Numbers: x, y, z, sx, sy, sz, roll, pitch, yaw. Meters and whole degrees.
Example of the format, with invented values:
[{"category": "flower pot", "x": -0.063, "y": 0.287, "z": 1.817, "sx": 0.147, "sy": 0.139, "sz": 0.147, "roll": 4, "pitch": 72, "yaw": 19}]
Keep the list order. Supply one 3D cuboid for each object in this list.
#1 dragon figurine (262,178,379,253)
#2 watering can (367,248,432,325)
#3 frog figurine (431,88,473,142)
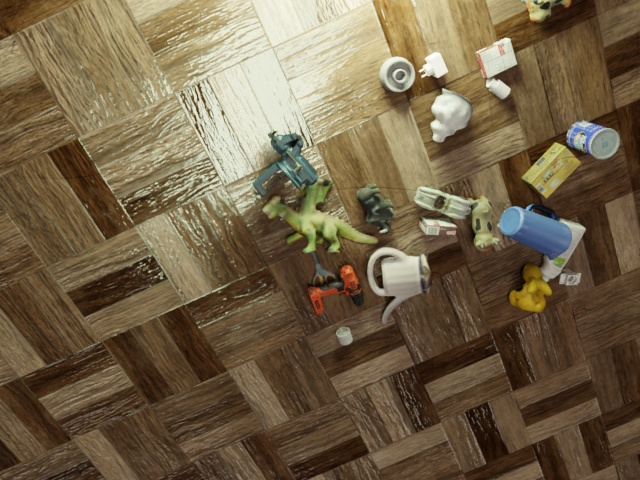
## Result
[{"category": "dragon figurine", "x": 0.005, "y": -0.088, "z": 1.749, "sx": 0.411, "sy": 0.123, "sz": 0.240, "roll": -4, "pitch": 104, "yaw": -16}, {"category": "watering can", "x": 0.294, "y": 0.167, "z": 1.871, "sx": 0.224, "sy": 0.106, "sz": 0.340, "roll": -6, "pitch": 122, "yaw": 13}, {"category": "frog figurine", "x": 0.414, "y": -0.394, "z": 1.668, "sx": 0.136, "sy": 0.124, "sz": 0.159, "roll": 23, "pitch": 96, "yaw": -36}]
